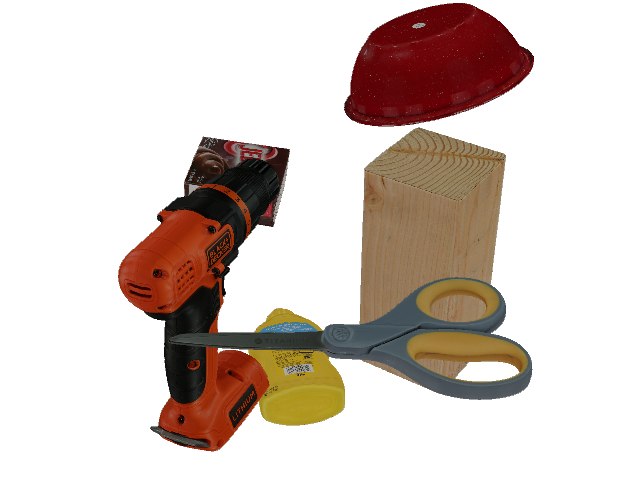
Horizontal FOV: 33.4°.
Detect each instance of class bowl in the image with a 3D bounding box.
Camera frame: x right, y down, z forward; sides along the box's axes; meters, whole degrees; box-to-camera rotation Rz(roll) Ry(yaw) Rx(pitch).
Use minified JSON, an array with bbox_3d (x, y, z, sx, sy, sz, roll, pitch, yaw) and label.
[{"bbox_3d":[0.090,-0.153,0.877,0.162,0.055,0.162,-16,25,7],"label":"bowl"}]

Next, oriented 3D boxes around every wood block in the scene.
[{"bbox_3d":[0.095,0.019,0.939,0.091,0.206,0.090,21,40,28],"label":"wood block"}]

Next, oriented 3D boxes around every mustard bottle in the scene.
[{"bbox_3d":[-0.035,0.137,1.257,0.096,0.058,0.192,-8,30,-8],"label":"mustard bottle"}]

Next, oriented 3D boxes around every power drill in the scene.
[{"bbox_3d":[-0.080,0.048,0.804,0.057,0.188,0.184,11,33,24],"label":"power drill"}]

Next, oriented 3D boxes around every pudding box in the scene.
[{"bbox_3d":[-0.080,-0.059,1.038,0.090,0.039,0.113,7,31,1],"label":"pudding box"}]

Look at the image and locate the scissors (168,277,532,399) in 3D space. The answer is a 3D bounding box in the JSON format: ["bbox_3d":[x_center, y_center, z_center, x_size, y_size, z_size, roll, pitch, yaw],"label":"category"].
[{"bbox_3d":[0.023,0.046,0.617,0.202,0.016,0.096,11,41,10],"label":"scissors"}]
